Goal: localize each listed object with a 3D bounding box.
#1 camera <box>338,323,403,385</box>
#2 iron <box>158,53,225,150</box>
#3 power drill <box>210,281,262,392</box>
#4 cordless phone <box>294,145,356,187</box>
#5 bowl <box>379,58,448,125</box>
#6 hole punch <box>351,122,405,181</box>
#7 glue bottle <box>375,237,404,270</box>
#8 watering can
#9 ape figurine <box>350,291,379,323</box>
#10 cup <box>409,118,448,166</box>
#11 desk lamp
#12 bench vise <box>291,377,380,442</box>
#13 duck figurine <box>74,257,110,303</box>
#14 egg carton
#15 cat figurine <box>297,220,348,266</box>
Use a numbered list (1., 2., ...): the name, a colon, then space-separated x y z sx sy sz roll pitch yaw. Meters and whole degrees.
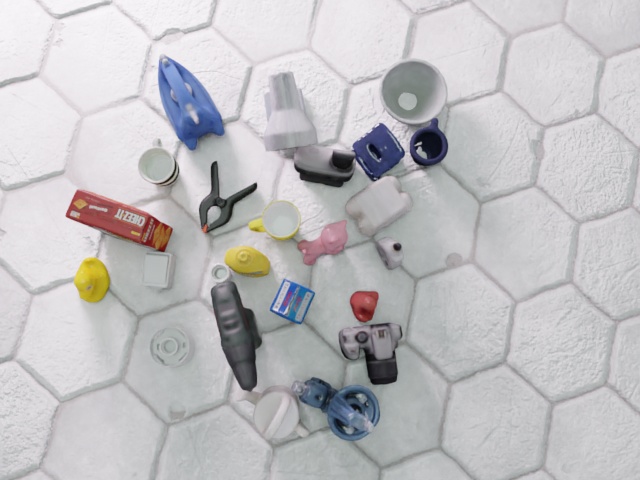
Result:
1. camera: 0.122 0.261 1.305 0.143 0.100 0.137 -7 83 -4
2. iron: -0.326 -0.349 1.338 0.118 0.141 0.258 -29 85 -6
3. power drill: -0.175 0.205 1.242 0.075 0.208 0.230 -18 84 -5
4. cordless phone: 0.014 -0.190 1.313 0.147 0.185 0.094 6 82 -2
5. bowl: 0.223 -0.352 1.401 0.167 0.074 0.167 0 83 -3
6. hole punch: 0.138 -0.209 1.370 0.101 0.091 0.108 -36 86 -7
7. glue bottle: 0.165 0.024 1.300 0.037 0.173 0.078 -26 84 -5
8. watering can: -0.101 0.373 1.232 0.173 0.194 0.101 11 82 -1
9. ape figurine: 0.107 0.149 1.323 0.078 0.092 0.076 -43 86 -7
10. cup: 0.255 -0.228 1.376 0.091 0.095 0.118 14 82 -1
11. desk lamp: -0.078 -0.281 1.306 0.118 0.213 0.203 -10 83 -4
12. bench vise: 0.037 0.370 1.227 0.207 0.219 0.121 6 82 -2
13. duck figurine: -0.527 0.089 1.300 0.077 0.086 0.104 -1 83 -3
14. egg carton: 0.140 -0.084 1.365 0.150 0.069 0.107 -35 86 -7
15. cat figurine: 0.012 0.005 1.323 0.128 0.117 0.067 -26 85 -6
